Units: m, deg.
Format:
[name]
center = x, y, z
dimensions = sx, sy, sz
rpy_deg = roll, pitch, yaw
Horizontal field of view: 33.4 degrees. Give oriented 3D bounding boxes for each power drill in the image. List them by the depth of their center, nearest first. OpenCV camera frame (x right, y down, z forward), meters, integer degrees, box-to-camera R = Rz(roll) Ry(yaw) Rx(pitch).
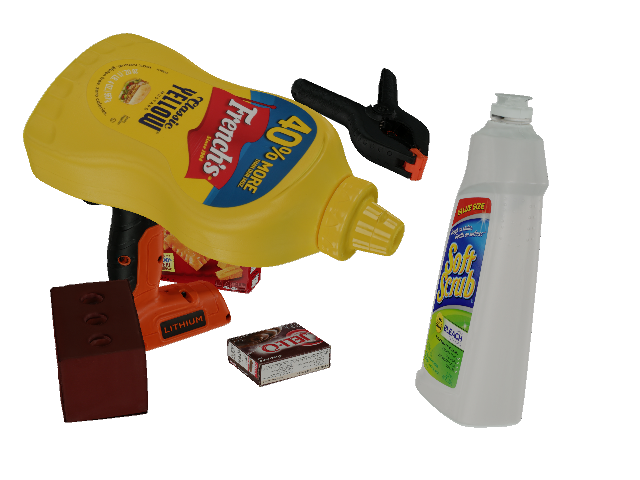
[power drill]
center = -0.117, -0.016, 0.864
dimensions = 0.184, 0.188, 0.057
rpy_deg = -16, 24, -33

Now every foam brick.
[foam brick]
center = -0.141, 0.069, 0.674
dimensions = 0.053, 0.051, 0.078
rpy_deg = -6, 34, -16

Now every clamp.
[clamp]
center = 0.046, -0.119, 1.063
dimensions = 0.120, 0.039, 0.171
rpy_deg = -10, 41, -17

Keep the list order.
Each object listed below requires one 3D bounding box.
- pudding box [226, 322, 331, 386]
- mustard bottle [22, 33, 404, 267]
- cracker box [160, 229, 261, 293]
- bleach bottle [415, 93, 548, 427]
[pudding box]
center = -0.056, 0.151, 1.427
dimensions = 0.113, 0.039, 0.090
rpy_deg = -14, 23, -30
[mustard bottle]
center = -0.047, -0.037, 0.537
dimensions = 0.192, 0.096, 0.058
rpy_deg = 24, -37, 18
[cracker box]
center = -0.165, -0.041, 1.513
dimensions = 0.164, 0.214, 0.072
rpy_deg = 9, 23, 10
[bleach bottle]
center = 0.130, 0.012, 0.830
dimensions = 0.068, 0.251, 0.103
rpy_deg = 1, 13, -18
